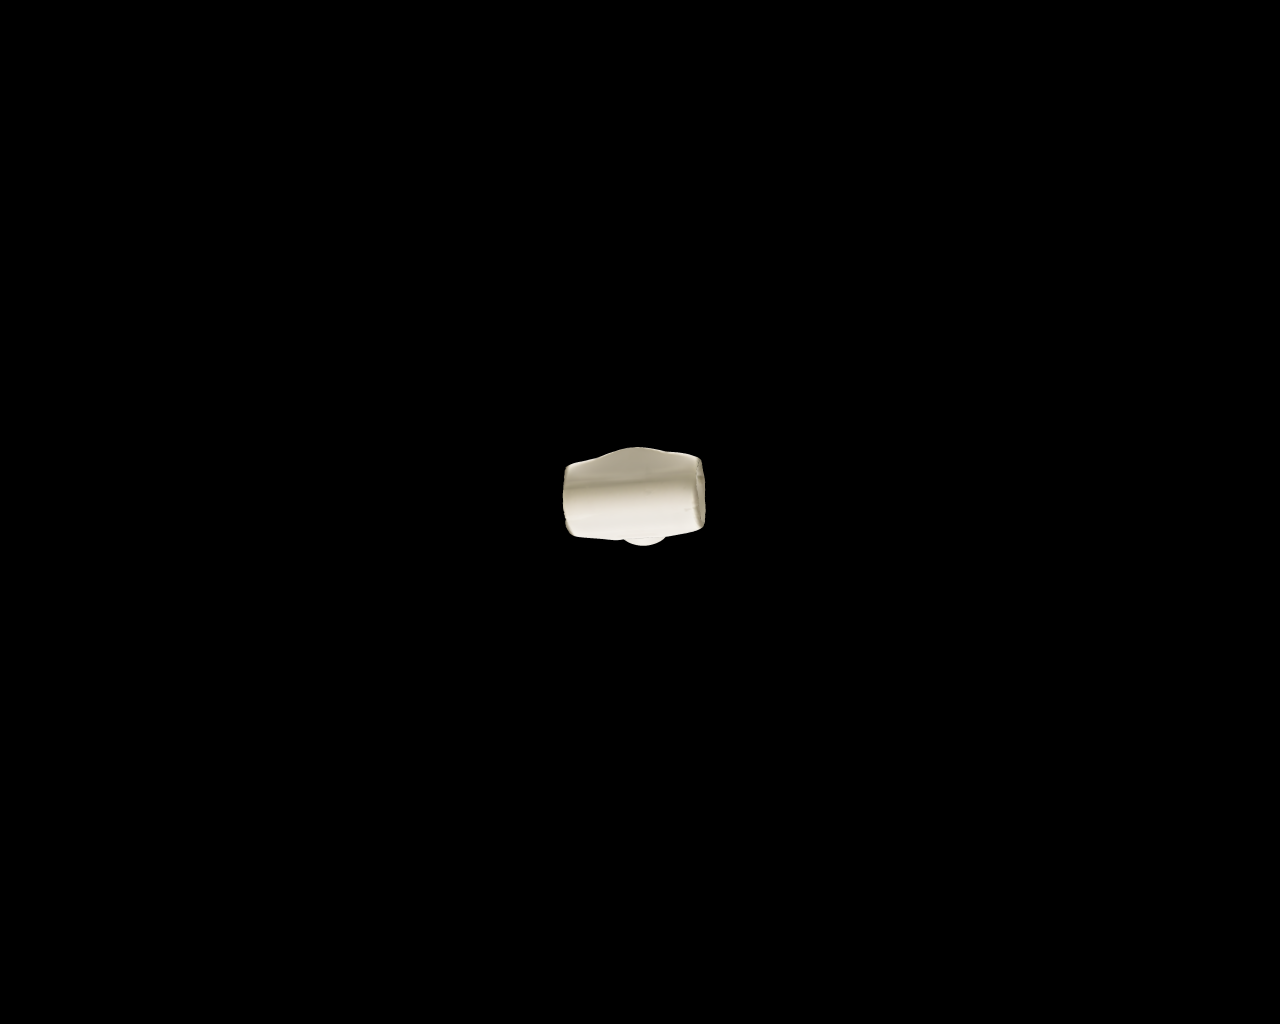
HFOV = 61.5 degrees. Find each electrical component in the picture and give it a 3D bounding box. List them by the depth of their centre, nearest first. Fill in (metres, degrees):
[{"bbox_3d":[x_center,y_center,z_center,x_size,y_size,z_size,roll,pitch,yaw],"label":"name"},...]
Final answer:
[{"bbox_3d":[0.001,-0.003,0.650,0.077,0.043,0.079,-4,-23,9],"label":"electrical component"}]
